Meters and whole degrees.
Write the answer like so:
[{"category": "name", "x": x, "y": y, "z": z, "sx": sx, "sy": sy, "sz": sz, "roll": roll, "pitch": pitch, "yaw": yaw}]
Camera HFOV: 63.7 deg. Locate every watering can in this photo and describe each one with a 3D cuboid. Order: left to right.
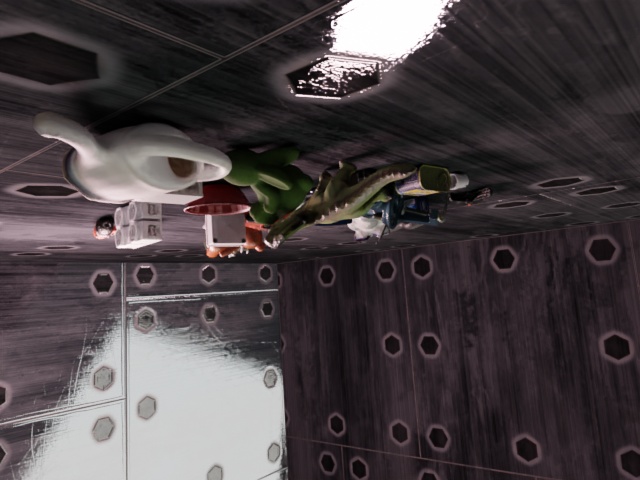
[{"category": "watering can", "x": -0.288, "y": -0.120, "z": 0.745, "sx": 0.223, "sy": 0.104, "sz": 0.347, "roll": -7, "pitch": 174, "yaw": 31}]

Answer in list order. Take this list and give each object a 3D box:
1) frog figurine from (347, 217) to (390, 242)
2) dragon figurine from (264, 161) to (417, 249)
[{"category": "frog figurine", "x": 0.141, "y": -0.082, "z": 1.552, "sx": 0.137, "sy": 0.125, "sz": 0.156, "roll": 2, "pitch": 139, "yaw": 22}, {"category": "dragon figurine", "x": 0.003, "y": -0.051, "z": 1.010, "sx": 0.245, "sy": 0.121, "sz": 0.408, "roll": -39, "pitch": -171, "yaw": -20}]
